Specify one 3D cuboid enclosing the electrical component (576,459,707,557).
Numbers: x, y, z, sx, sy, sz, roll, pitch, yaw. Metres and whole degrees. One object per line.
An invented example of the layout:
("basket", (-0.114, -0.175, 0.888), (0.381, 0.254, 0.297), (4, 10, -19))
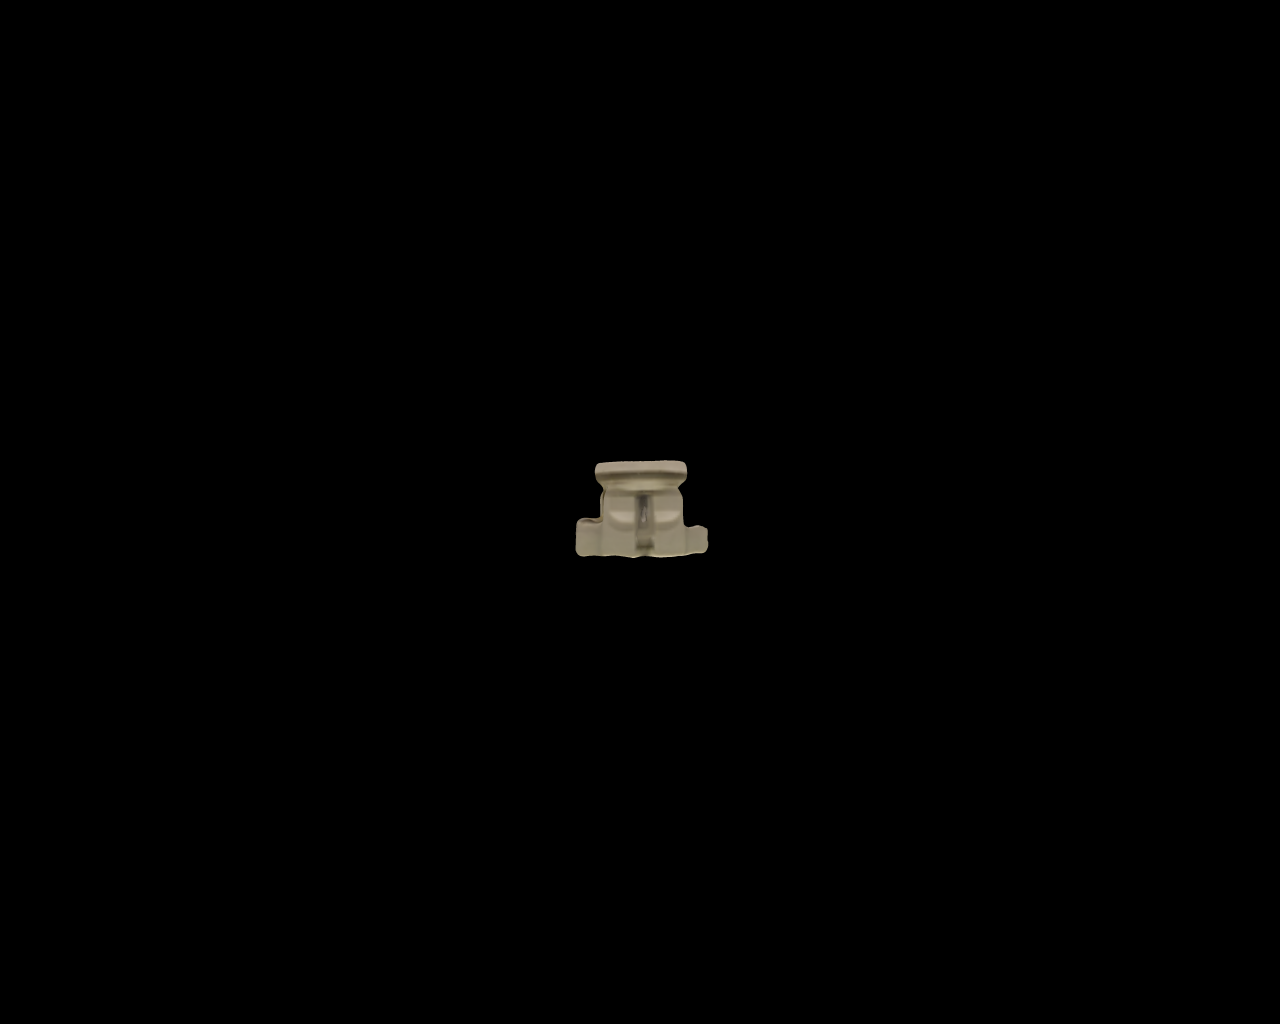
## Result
("electrical component", (0.001, -0.003, 0.650), (0.078, 0.057, 0.058), (0, 0, -4))
